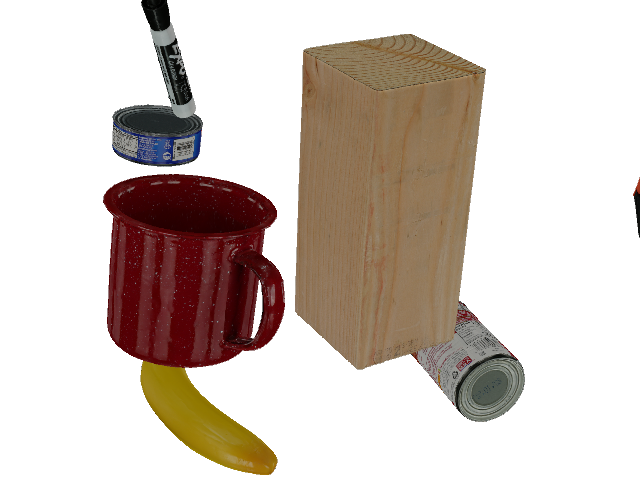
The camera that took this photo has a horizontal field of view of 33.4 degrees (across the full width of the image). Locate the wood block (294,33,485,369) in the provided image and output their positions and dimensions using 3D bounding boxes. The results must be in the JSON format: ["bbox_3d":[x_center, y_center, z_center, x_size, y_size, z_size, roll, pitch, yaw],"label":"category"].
[{"bbox_3d":[0.044,-0.028,0.743,0.090,0.206,0.091,-14,32,-28],"label":"wood block"}]

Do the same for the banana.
[{"bbox_3d":[-0.100,0.126,0.843,0.069,0.037,0.198,-9,28,-22],"label":"banana"}]

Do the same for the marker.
[{"bbox_3d":[-0.115,-0.141,0.816,0.020,0.020,0.121,0,-36,7],"label":"marker"}]

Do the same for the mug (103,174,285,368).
[{"bbox_3d":[-0.065,0.021,0.581,0.117,0.081,0.093,23,26,33],"label":"mug"}]

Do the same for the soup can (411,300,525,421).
[{"bbox_3d":[0.126,0.103,0.939,0.068,0.068,0.102,0,26,-24],"label":"soup can"}]

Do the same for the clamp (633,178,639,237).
[{"bbox_3d":[0.273,0.011,0.695,0.120,0.039,0.171,-3,46,-22],"label":"clamp"}]

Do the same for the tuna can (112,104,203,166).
[{"bbox_3d":[-0.157,-0.101,1.025,0.086,0.034,0.086,6,24,-3],"label":"tuna can"}]
